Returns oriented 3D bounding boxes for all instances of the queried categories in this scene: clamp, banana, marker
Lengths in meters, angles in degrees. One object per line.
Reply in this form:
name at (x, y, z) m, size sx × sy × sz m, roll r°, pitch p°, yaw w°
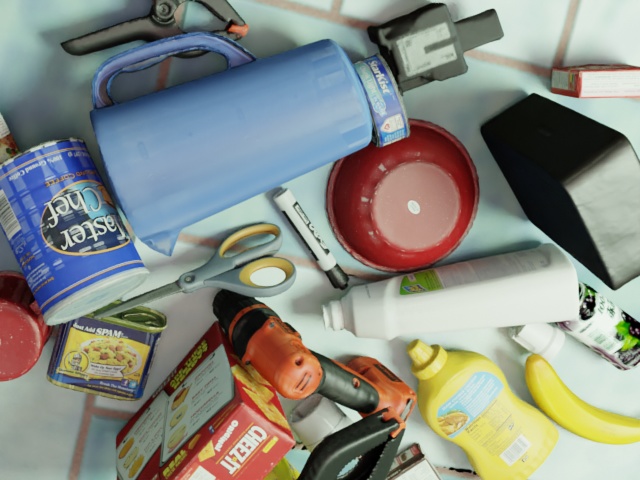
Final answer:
clamp at (-0.155, -0.207, 0.994) m, size 0.171 × 0.039 × 0.120 m, roll 21°, pitch 104°, yaw -14°
clamp at (-0.004, 0.237, 0.995) m, size 0.164 × 0.036 × 0.210 m, roll 30°, pitch 101°, yaw -43°
banana at (0.284, 0.180, 1.150) m, size 0.197 × 0.037 × 0.070 m, roll 25°, pitch 113°, yaw -21°
marker at (-0.007, 0.001, 1.078) m, size 0.020 × 0.020 × 0.121 m, roll -34°, pitch 106°, yaw -1°

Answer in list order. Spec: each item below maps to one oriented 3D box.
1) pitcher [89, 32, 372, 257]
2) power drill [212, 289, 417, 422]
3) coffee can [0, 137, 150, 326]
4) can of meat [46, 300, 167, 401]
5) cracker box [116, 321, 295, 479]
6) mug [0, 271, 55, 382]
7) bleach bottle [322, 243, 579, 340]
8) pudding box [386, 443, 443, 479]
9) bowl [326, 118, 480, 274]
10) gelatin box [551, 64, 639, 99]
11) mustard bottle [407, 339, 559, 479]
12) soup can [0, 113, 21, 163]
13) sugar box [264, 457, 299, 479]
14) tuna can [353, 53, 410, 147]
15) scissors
pitcher at (-0.084, -0.106, 0.983) m, size 0.242 × 0.145 × 0.149 m, roll -22°, pitch 139°, yaw -5°
power drill at (-0.008, 0.120, 1.047) m, size 0.187 × 0.185 × 0.057 m, roll 28°, pitch 98°, yaw -35°
coffee can at (-0.231, -0.008, 0.968) m, size 0.103 × 0.103 × 0.140 m, roll -27°, pitch 84°, yaw -3°
can of meat at (-0.211, 0.105, 1.049) m, size 0.102 × 0.057 × 0.084 m, roll 15°, pitch 102°, yaw -12°
cracker box at (-0.114, 0.188, 1.002) m, size 0.072 × 0.214 × 0.164 m, roll 40°, pitch 94°, yaw -18°
mug at (-0.292, 0.077, 1.015) m, size 0.117 × 0.081 × 0.093 m, roll -36°, pitch 106°, yaw 0°
bleach bottle at (0.127, 0.058, 1.083) m, size 0.251 × 0.102 × 0.068 m, roll -8°, pitch 105°, yaw -1°
pudding box at (0.100, 0.291, 1.154) m, size 0.090 × 0.039 × 0.113 m, roll -33°, pitch 108°, yaw -1°
bowl at (0.090, -0.038, 1.066) m, size 0.162 × 0.055 × 0.162 m, roll -2°, pitch 103°, yaw -9°
gelatin box at (0.285, -0.159, 1.061) m, size 0.089 × 0.073 × 0.030 m, roll -3°, pitch 103°, yaw -9°
mustard bottle at (0.159, 0.174, 1.126) m, size 0.096 × 0.058 × 0.191 m, roll -44°, pitch 106°, yaw 1°
soup can at (-0.326, -0.106, 0.974) m, size 0.068 × 0.068 × 0.102 m, roll -25°, pitch 105°, yaw -3°
sugar box at (-0.014, 0.290, 1.106) m, size 0.048 × 0.093 × 0.176 m, roll -41°, pitch 107°, yaw 3°
tuna can at (0.055, -0.133, 1.022) m, size 0.033 × 0.086 × 0.086 m, roll -22°, pitch 106°, yaw -3°
scissors at (-0.108, 0.048, 1.020) m, size 0.201 × 0.096 × 0.016 m, roll -33°, pitch 144°, yaw -24°
